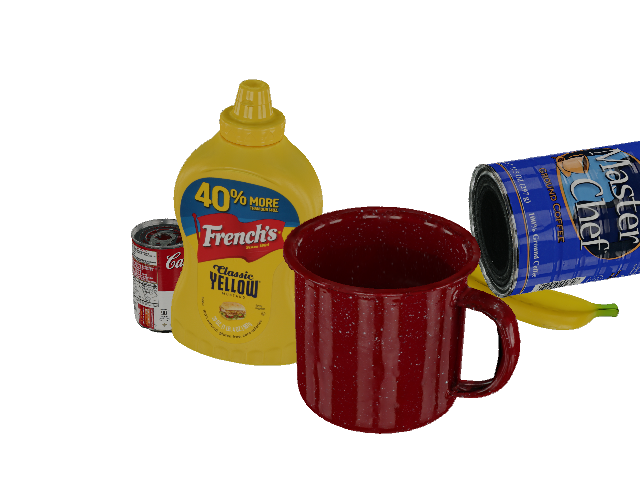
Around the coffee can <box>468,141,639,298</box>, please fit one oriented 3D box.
[{"bbox_3d":[0.195,-0.018,0.809,0.140,0.103,0.103,-9,1,-8],"label":"coffee can"}]

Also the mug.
[{"bbox_3d":[0.039,0.041,0.513,0.117,0.081,0.093,12,28,25],"label":"mug"}]

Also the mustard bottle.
[{"bbox_3d":[-0.048,-0.012,0.697,0.096,0.192,0.058,11,29,11],"label":"mustard bottle"}]

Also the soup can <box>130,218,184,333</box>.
[{"bbox_3d":[-0.163,0.037,1.118,0.068,0.102,0.068,2,25,-1],"label":"soup can"}]

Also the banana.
[{"bbox_3d":[0.176,0.045,1.003,0.198,0.037,0.069,24,17,38],"label":"banana"}]
